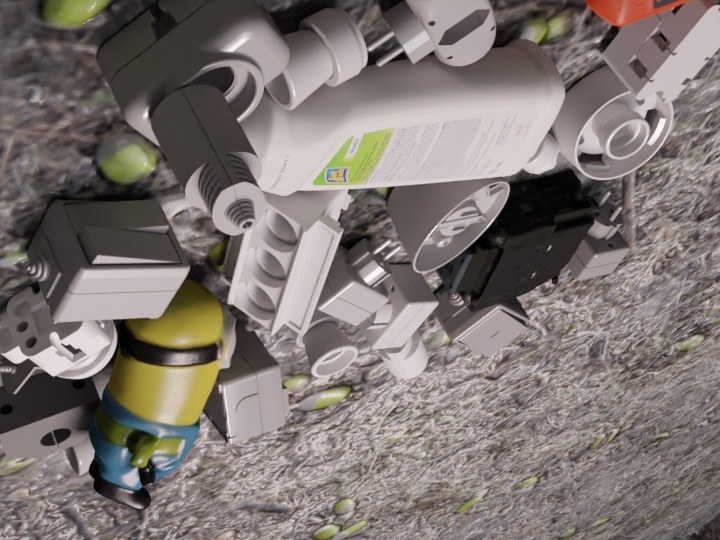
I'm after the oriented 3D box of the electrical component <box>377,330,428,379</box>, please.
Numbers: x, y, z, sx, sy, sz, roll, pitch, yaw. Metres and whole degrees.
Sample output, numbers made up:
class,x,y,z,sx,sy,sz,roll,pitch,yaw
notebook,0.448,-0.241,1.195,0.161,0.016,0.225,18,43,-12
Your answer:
class,x,y,z,sx,sy,sz,roll,pitch,yaw
electrical component,0.038,0.071,1.041,0.043,0.043,0.081,-29,152,-2

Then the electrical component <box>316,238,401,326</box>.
class,x,y,z,sx,sy,sz,roll,pitch,yaw
electrical component,0.000,0.000,0.886,0.077,0.047,0.066,-38,151,14

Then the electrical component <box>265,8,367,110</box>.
class,x,y,z,sx,sy,sz,roll,pitch,yaw
electrical component,-0.030,-0.128,0.647,0.055,0.045,0.045,-31,153,-18

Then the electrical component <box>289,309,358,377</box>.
class,x,y,z,sx,sy,sz,roll,pitch,yaw
electrical component,-0.033,0.059,0.941,0.045,0.055,0.045,-23,151,-13

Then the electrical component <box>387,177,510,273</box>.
class,x,y,z,sx,sy,sz,roll,pitch,yaw
electrical component,0.072,-0.048,0.858,0.099,0.064,0.099,-23,151,-13

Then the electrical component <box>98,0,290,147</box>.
class,x,y,z,sx,sy,sz,roll,pitch,yaw
electrical component,-0.091,-0.115,0.601,0.095,0.059,0.054,-35,152,9

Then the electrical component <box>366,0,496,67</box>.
class,x,y,z,sx,sy,sz,roll,pitch,yaw
electrical component,0.040,-0.156,0.675,0.079,0.043,0.077,-33,152,6

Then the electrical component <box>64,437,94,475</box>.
class,x,y,z,sx,sy,sz,roll,pitch,yaw
electrical component,-0.218,0.143,0.921,0.065,0.044,0.044,-20,150,-28

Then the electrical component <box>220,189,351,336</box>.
class,x,y,z,sx,sy,sz,roll,pitch,yaw
electrical component,-0.052,-0.018,0.783,0.063,0.079,0.121,-47,166,-39

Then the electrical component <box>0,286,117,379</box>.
class,x,y,z,sx,sy,sz,roll,pitch,yaw
electrical component,-0.206,0.042,0.751,0.078,0.058,0.057,-30,149,-1

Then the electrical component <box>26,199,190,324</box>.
class,x,y,z,sx,sy,sz,roll,pitch,yaw
electrical component,-0.168,-0.008,0.699,0.096,0.061,0.061,-1,141,-42

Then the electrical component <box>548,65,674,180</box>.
class,x,y,z,sx,sy,sz,roll,pitch,yaw
electrical component,0.205,-0.124,0.885,0.099,0.064,0.099,-15,136,-14

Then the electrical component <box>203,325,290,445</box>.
class,x,y,z,sx,sy,sz,roll,pitch,yaw
electrical component,-0.104,0.089,0.892,0.061,0.096,0.061,-16,120,-25

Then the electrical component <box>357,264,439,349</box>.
class,x,y,z,sx,sy,sz,roll,pitch,yaw
electrical component,0.016,0.033,0.954,0.077,0.047,0.065,-2,141,-42

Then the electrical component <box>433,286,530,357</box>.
class,x,y,z,sx,sy,sz,roll,pitch,yaw
electrical component,0.115,0.041,1.044,0.062,0.061,0.096,-39,151,16

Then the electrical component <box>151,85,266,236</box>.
class,x,y,z,sx,sy,sz,roll,pitch,yaw
electrical component,-0.075,-0.054,0.564,0.043,0.081,0.043,-23,151,-13

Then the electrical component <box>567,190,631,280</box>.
class,x,y,z,sx,sy,sz,roll,pitch,yaw
electrical component,0.220,-0.041,1.006,0.047,0.065,0.076,-11,146,-32

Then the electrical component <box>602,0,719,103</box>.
class,x,y,z,sx,sy,sz,roll,pitch,yaw
electrical component,0.232,-0.178,0.806,0.050,0.055,0.089,-3,142,-40

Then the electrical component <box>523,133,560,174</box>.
class,x,y,z,sx,sy,sz,roll,pitch,yaw
electrical component,0.134,-0.100,0.864,0.035,0.035,0.061,-42,147,21
